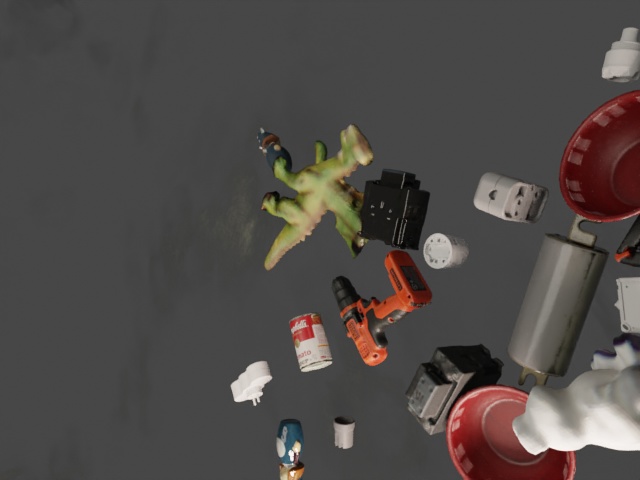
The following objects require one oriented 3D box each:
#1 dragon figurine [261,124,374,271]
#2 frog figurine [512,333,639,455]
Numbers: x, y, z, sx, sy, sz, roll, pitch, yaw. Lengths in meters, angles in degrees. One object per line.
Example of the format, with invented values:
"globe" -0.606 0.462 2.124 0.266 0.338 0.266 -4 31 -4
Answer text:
"dragon figurine" 0.003 -0.053 1.049 0.246 0.123 0.402 39 124 38
"frog figurine" 0.304 0.196 0.570 0.123 0.160 0.136 51 167 6
